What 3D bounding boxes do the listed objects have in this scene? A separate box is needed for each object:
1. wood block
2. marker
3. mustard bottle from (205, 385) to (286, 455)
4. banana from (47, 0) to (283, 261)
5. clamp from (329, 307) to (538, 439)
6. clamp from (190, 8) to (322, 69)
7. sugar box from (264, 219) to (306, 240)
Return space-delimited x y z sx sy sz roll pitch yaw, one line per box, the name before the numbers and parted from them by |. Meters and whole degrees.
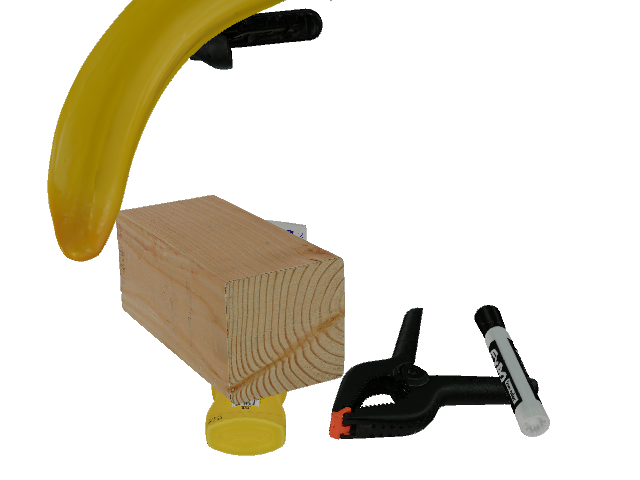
wood block | -0.073 0.036 0.796 0.090 0.090 0.206 -11 20 -29
marker | 0.125 0.082 0.710 0.020 0.020 0.121 0 33 -9
mustard bottle | -0.091 0.193 1.347 0.096 0.058 0.191 -2 26 0
banana | -0.072 -0.079 0.492 0.070 0.197 0.037 30 -25 18
clamp | 0.095 0.140 1.010 0.165 0.036 0.209 26 35 32
clamp | -0.085 -0.168 0.867 0.120 0.039 0.172 -18 25 -39
sugar box | -0.085 0.029 1.141 0.093 0.048 0.176 7 29 17
